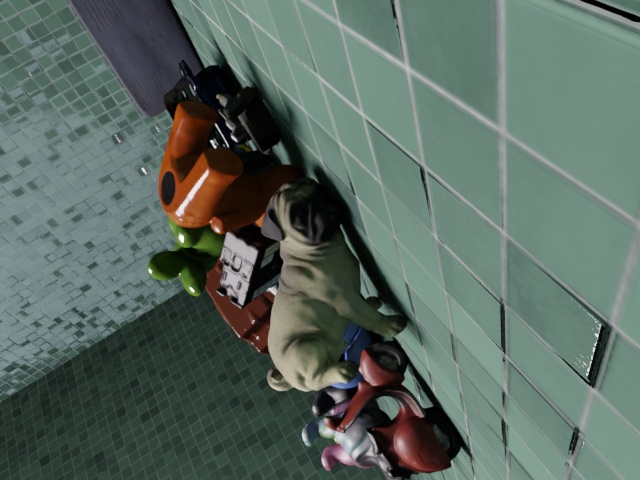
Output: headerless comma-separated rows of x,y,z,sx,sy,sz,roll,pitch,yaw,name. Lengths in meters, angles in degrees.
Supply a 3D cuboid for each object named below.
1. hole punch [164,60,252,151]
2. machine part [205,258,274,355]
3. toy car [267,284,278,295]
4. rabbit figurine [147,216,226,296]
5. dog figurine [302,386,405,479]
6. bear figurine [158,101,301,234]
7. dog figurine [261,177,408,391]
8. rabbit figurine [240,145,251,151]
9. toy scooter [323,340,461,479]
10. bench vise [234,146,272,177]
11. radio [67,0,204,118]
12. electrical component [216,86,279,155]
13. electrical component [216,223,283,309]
-0.137,-0.175,0.730,0.116,0.092,0.142,-1,118,59,hole punch
-0.104,0.116,0.995,0.201,0.087,0.201,50,-169,28,machine part
-0.040,0.082,0.938,0.201,0.056,0.074,24,-178,-44,toy car
-0.169,0.006,0.778,0.121,0.159,0.170,24,141,-4,rabbit figurine
0.097,0.309,0.893,0.108,0.219,0.191,64,-150,-23,dog figurine
-0.075,-0.063,0.612,0.132,0.196,0.120,-56,46,36,bear figurine
-0.025,0.049,0.567,0.190,0.172,0.121,53,163,-17,dog figurine
-0.196,-0.104,1.010,0.122,0.173,0.162,49,164,30,rabbit figurine
0.086,0.234,0.694,0.184,0.135,0.075,56,170,6,toy scooter
-0.122,-0.053,0.902,0.223,0.129,0.240,50,161,-2,bench vise
-0.286,-0.323,0.853,0.073,0.131,0.229,52,171,43,radio
-0.086,-0.140,0.636,0.078,0.045,0.102,60,172,-1,electrical component
-0.082,0.012,0.746,0.058,0.115,0.134,30,121,16,electrical component
